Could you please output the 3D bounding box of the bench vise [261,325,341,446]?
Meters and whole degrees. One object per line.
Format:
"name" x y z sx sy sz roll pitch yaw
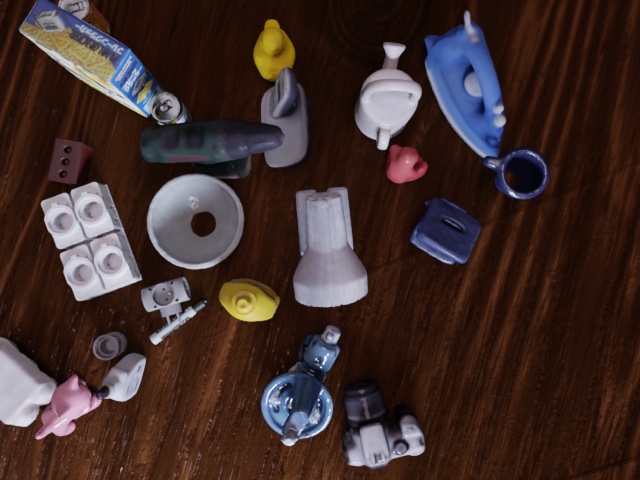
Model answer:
"bench vise" -0.033 0.241 0.944 0.121 0.219 0.207 8 88 -1

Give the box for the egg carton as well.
"egg carton" -0.540 0.249 1.001 0.150 0.069 0.107 41 87 0

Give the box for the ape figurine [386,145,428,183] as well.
"ape figurine" 0.154 -0.141 1.027 0.076 0.092 0.078 -38 89 -3

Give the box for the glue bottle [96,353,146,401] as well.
"glue bottle" -0.338 0.239 0.957 0.037 0.173 0.078 17 87 -1

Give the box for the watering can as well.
"watering can" 0.115 -0.248 0.978 0.101 0.194 0.173 -16 88 -2

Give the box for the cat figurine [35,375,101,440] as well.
"cat figurine" -0.435 0.288 0.979 0.067 0.117 0.128 43 87 0

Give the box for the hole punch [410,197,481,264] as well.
"hole punch" 0.226 -0.019 1.026 0.108 0.091 0.101 30 87 0

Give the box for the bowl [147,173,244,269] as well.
"bowl" -0.215 -0.031 1.019 0.167 0.074 0.167 0 88 -2

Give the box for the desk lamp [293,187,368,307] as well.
"desk lamp" 0.009 0.003 0.956 0.118 0.213 0.203 -6 88 -2

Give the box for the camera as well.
"camera" 0.102 0.318 1.005 0.143 0.100 0.137 -13 88 -2

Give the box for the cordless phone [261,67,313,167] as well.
"cordless phone" -0.058 -0.207 0.976 0.094 0.185 0.148 -7 88 -2

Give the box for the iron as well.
"iron" 0.281 -0.270 1.011 0.118 0.141 0.258 -22 89 -2

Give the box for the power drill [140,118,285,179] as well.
"power drill" -0.170 -0.154 0.958 0.229 0.208 0.076 -2 88 -2

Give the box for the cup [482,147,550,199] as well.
"cup" 0.339 -0.119 1.031 0.118 0.095 0.092 19 87 -1

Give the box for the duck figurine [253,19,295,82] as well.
"duck figurine" -0.083 -0.343 1.029 0.077 0.086 0.105 -3 88 -2
